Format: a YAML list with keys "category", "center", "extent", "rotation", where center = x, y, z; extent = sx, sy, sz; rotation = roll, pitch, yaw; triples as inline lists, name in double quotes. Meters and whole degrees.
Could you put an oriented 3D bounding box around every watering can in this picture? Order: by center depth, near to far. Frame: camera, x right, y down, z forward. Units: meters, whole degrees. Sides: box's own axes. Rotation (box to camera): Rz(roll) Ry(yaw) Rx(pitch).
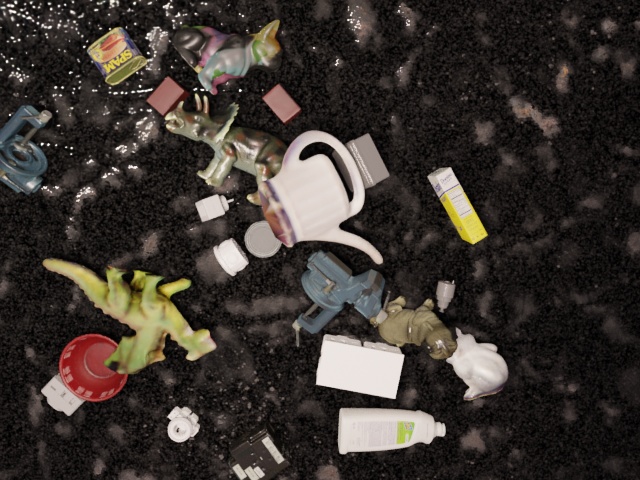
- category: "watering can"
  center: [0.003, -0.055, 1.099]
  extent: [0.225, 0.105, 0.343]
  rotation: [-27, 110, -11]

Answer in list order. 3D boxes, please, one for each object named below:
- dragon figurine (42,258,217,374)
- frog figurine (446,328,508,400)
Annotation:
- category: "dragon figurine"
  center: [-0.431, 0.183, 1.160]
  extent: [0.410, 0.122, 0.243]
  rotation: [9, 87, -2]
- category: "frog figurine"
  center: [0.360, 0.274, 1.195]
  extent: [0.138, 0.121, 0.160]
  rotation: [-18, 86, -31]
